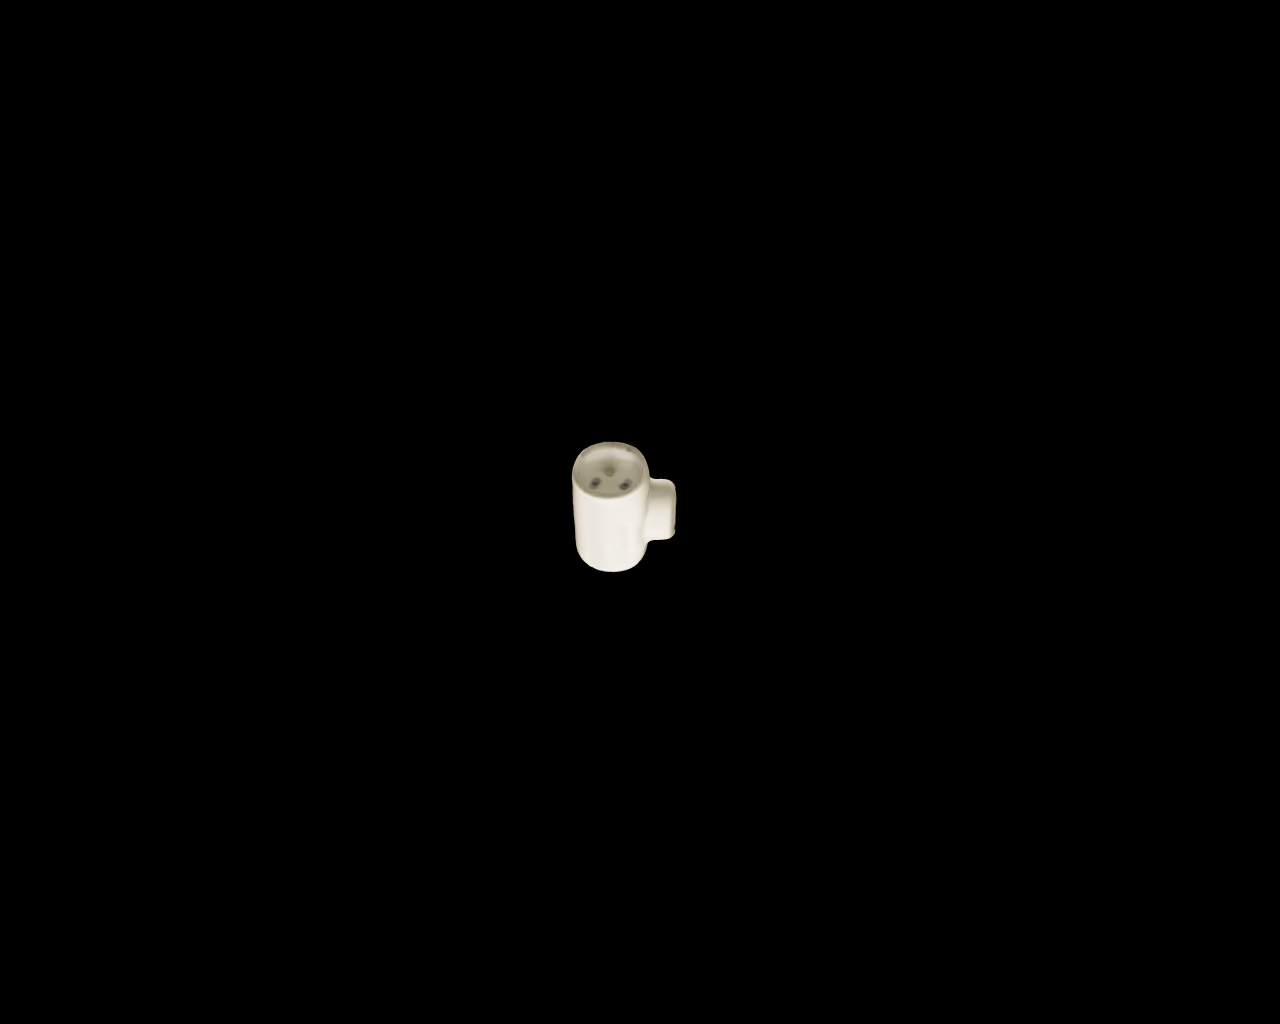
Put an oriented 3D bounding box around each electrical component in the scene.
[{"bbox_3d":[0.001,-0.003,0.650,0.079,0.043,0.077,0,-37,0],"label":"electrical component"}]
